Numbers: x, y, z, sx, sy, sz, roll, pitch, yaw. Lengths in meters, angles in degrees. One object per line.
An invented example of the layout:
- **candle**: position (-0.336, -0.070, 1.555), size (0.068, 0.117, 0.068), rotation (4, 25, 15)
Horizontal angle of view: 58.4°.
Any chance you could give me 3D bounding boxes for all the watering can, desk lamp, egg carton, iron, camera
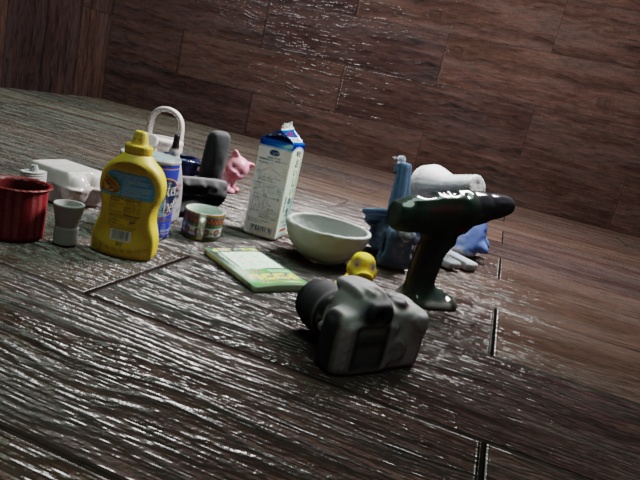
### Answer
- **watering can**: position (-0.392, -0.235, 1.429), size (0.101, 0.194, 0.172), rotation (8, 14, -19)
- **desk lamp**: position (0.292, -0.060, 1.327), size (0.118, 0.213, 0.202), rotation (3, 17, -35)
- **egg carton**: position (-0.487, -0.110, 1.100), size (0.150, 0.069, 0.107), rotation (18, 14, 18)
- **iron**: position (0.308, -0.047, 1.444), size (0.257, 0.141, 0.119), rotation (16, 14, 14)
- **camera**: position (0.043, 0.091, 0.719), size (0.144, 0.101, 0.136), rotation (3, 17, -37)

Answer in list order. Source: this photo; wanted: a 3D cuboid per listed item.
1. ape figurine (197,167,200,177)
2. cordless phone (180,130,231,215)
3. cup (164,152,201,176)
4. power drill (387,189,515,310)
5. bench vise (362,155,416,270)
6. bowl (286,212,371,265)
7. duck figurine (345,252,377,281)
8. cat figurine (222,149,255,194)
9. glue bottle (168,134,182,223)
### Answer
- **ape figurine**: position (-0.282, -0.150, 1.407), size (0.076, 0.092, 0.078), rotation (17, 14, 16)
- **cordless phone**: position (-0.263, -0.146, 1.212), size (0.148, 0.185, 0.093), rotation (1, 18, -41)
- **cup**: position (-0.328, -0.153, 1.372), size (0.117, 0.095, 0.092), rotation (16, 14, 14)
- **power drill**: position (0.212, 0.010, 0.977), size (0.230, 0.208, 0.075), rotation (7, 15, -23)
- **bench vise**: position (0.171, -0.059, 1.191), size (0.122, 0.220, 0.206), rotation (5, 15, -29)
- **bowl**: position (0.010, 0.004, 1.097), size (0.167, 0.075, 0.167), rotation (12, 14, -3)
- **duck figurine**: position (0.061, 0.059, 0.896), size (0.077, 0.086, 0.104), rotation (12, 14, -6)
- **cat figurine**: position (-0.247, -0.191, 1.554), size (0.127, 0.118, 0.067), rotation (15, 14, 7)
- **glue bottle**: position (-0.288, -0.118, 1.097), size (0.037, 0.173, 0.078), rotation (15, 14, 7)
